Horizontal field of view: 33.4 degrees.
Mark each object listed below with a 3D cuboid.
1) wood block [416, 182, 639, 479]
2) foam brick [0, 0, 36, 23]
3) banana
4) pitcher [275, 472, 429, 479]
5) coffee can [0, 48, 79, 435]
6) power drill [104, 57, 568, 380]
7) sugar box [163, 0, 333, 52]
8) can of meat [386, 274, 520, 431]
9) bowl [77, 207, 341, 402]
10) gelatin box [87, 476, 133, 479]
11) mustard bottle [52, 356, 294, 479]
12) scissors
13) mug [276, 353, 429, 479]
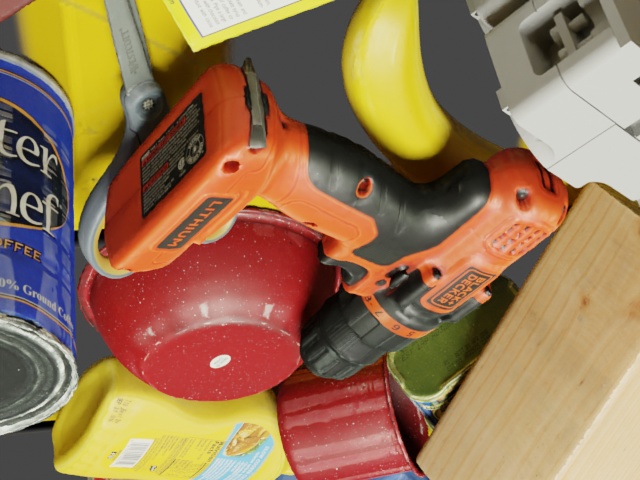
[{"bbox_3d":[0.155,0.078,0.617,0.090,0.090,0.206,10,117,-39],"label":"wood block"},{"bbox_3d":[-0.131,-0.119,0.372,0.051,0.053,0.078,-26,143,21],"label":"foam brick"},{"bbox_3d":[0.057,-0.060,0.515,0.070,0.037,0.197,-18,144,15],"label":"banana"},{"bbox_3d":[0.039,0.247,0.874,0.149,0.145,0.243,18,153,16],"label":"pitcher"},{"bbox_3d":[-0.156,0.000,0.457,0.102,0.140,0.103,-7,145,-5],"label":"coffee can"},{"bbox_3d":[-0.003,0.001,0.510,0.187,0.057,0.185,17,135,-34],"label":"power drill"},{"bbox_3d":[0.015,-0.140,0.387,0.176,0.048,0.093,-20,144,7],"label":"sugar box"},{"bbox_3d":[0.101,0.079,0.689,0.102,0.057,0.084,-38,138,0],"label":"can of meat"},{"bbox_3d":[-0.060,0.050,0.627,0.162,0.055,0.162,-7,144,-5],"label":"bowl"},{"bbox_3d":[-0.125,0.185,0.785,0.089,0.073,0.030,7,140,-23],"label":"gelatin box"},{"bbox_3d":[-0.078,0.133,0.735,0.191,0.058,0.096,16,128,-32],"label":"mustard bottle"},{"bbox_3d":[-0.093,-0.048,0.487,0.096,0.016,0.201,-39,145,-7],"label":"scissors"},{"bbox_3d":[0.025,0.121,0.730,0.082,0.093,0.117,-15,176,16],"label":"mug"}]
